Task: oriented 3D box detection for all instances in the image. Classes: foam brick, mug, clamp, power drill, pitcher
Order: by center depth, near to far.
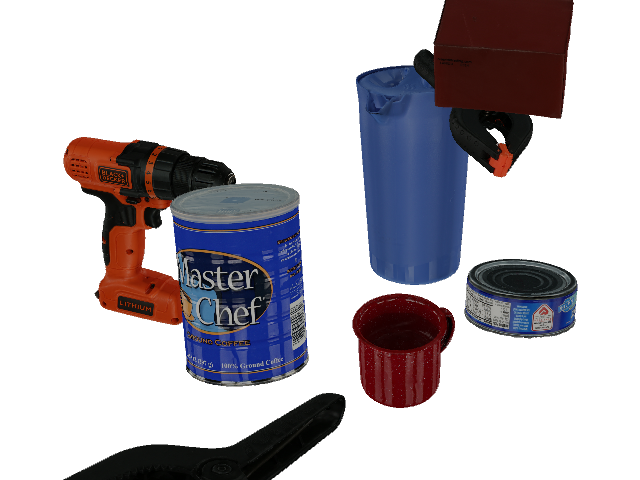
[{"bbox_3d":[-0.051,0.132,0.575,0.209,0.036,0.165,-1,19,-14],"label":"clamp"},{"bbox_3d":[0.110,-0.112,0.640,0.078,0.051,0.053,8,-37,13],"label":"foam brick"},{"bbox_3d":[0.149,-0.131,1.029,0.120,0.039,0.171,3,44,3],"label":"clamp"},{"bbox_3d":[-0.167,-0.010,1.079,0.185,0.188,0.057,12,29,22],"label":"power drill"},{"bbox_3d":[0.089,0.109,1.081,0.117,0.081,0.093,-27,41,-29],"label":"mug"},{"bbox_3d":[0.117,-0.080,1.248,0.149,0.243,0.145,-5,23,-7],"label":"pitcher"}]

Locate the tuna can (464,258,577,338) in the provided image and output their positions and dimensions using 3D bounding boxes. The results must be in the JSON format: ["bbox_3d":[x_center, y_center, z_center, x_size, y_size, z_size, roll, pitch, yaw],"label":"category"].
[{"bbox_3d":[0.156,0.043,0.829,0.086,0.034,0.086,0,19,0],"label":"tuna can"}]

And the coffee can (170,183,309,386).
[{"bbox_3d":[-0.064,0.033,0.863,0.103,0.140,0.103,-3,16,1],"label":"coffee can"}]
